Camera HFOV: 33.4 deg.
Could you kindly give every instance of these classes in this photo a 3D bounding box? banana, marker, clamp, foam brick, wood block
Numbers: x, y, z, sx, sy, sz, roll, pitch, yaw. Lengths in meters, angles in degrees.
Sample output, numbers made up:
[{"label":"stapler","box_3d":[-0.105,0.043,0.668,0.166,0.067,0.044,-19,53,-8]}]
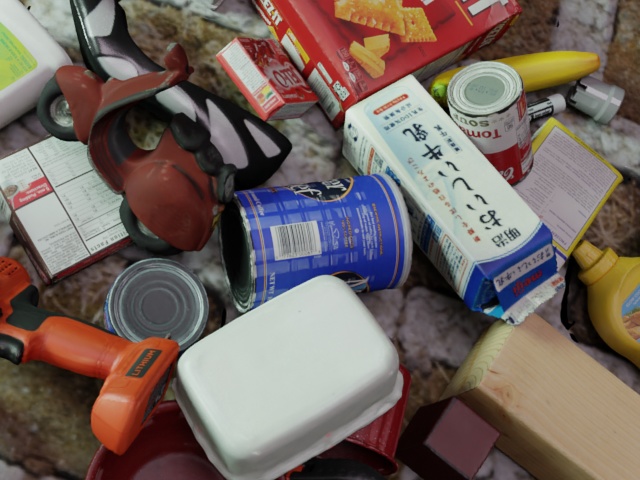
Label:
[{"label":"banana","box_3d":[0.176,-0.153,1.029,0.197,0.070,0.037,-16,111,-25]},{"label":"marker","box_3d":[0.187,-0.118,1.045,0.121,0.020,0.020,-21,80,-21]},{"label":"clamp","box_3d":[0.048,0.233,0.870,0.171,0.120,0.039,19,27,9]},{"label":"foam brick","box_3d":[0.105,0.172,0.901,0.051,0.078,0.053,39,68,-4]},{"label":"wood block","box_3d":[0.221,0.163,0.931,0.206,0.090,0.090,38,67,-2]}]

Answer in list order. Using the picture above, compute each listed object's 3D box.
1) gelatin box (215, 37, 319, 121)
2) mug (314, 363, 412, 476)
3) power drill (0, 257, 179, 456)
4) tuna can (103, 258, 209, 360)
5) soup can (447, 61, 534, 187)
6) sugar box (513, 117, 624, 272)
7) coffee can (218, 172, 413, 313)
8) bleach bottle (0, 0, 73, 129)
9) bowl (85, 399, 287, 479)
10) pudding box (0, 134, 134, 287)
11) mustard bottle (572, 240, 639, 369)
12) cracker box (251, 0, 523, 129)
[{"label":"gelatin box","box_3d":[-0.044,-0.144,0.951,0.030,0.089,0.073,-39,84,22]},{"label":"mug","box_3d":[0.018,0.136,0.880,0.117,0.093,0.081,22,64,-10]},{"label":"power drill","box_3d":[-0.210,0.086,0.778,0.187,0.057,0.184,24,26,5]},{"label":"tuna can","box_3d":[-0.136,0.059,0.887,0.086,0.034,0.086,5,72,-15]},{"label":"soup can","box_3d":[0.154,-0.102,0.961,0.068,0.102,0.068,-9,51,11]},{"label":"sugar box","box_3d":[0.201,-0.022,1.006,0.093,0.048,0.176,40,70,1]},{"label":"coffee can","box_3d":[-0.006,0.001,0.906,0.140,0.103,0.103,-8,76,-19]},{"label":"bleach bottle","box_3d":[-0.327,-0.096,0.864,0.250,0.068,0.102,-42,88,-21]},{"label":"bowl","box_3d":[-0.108,0.209,0.837,0.162,0.055,0.162,5,72,-15]},{"label":"pudding box","box_3d":[-0.213,-0.030,0.889,0.089,0.039,0.113,-29,86,-25]},{"label":"mustard bottle","box_3d":[0.309,0.074,1.001,0.191,0.058,0.096,46,65,0]},{"label":"cracker box","box_3d":[0.062,-0.228,1.013,0.213,0.072,0.164,-31,84,-23]}]
